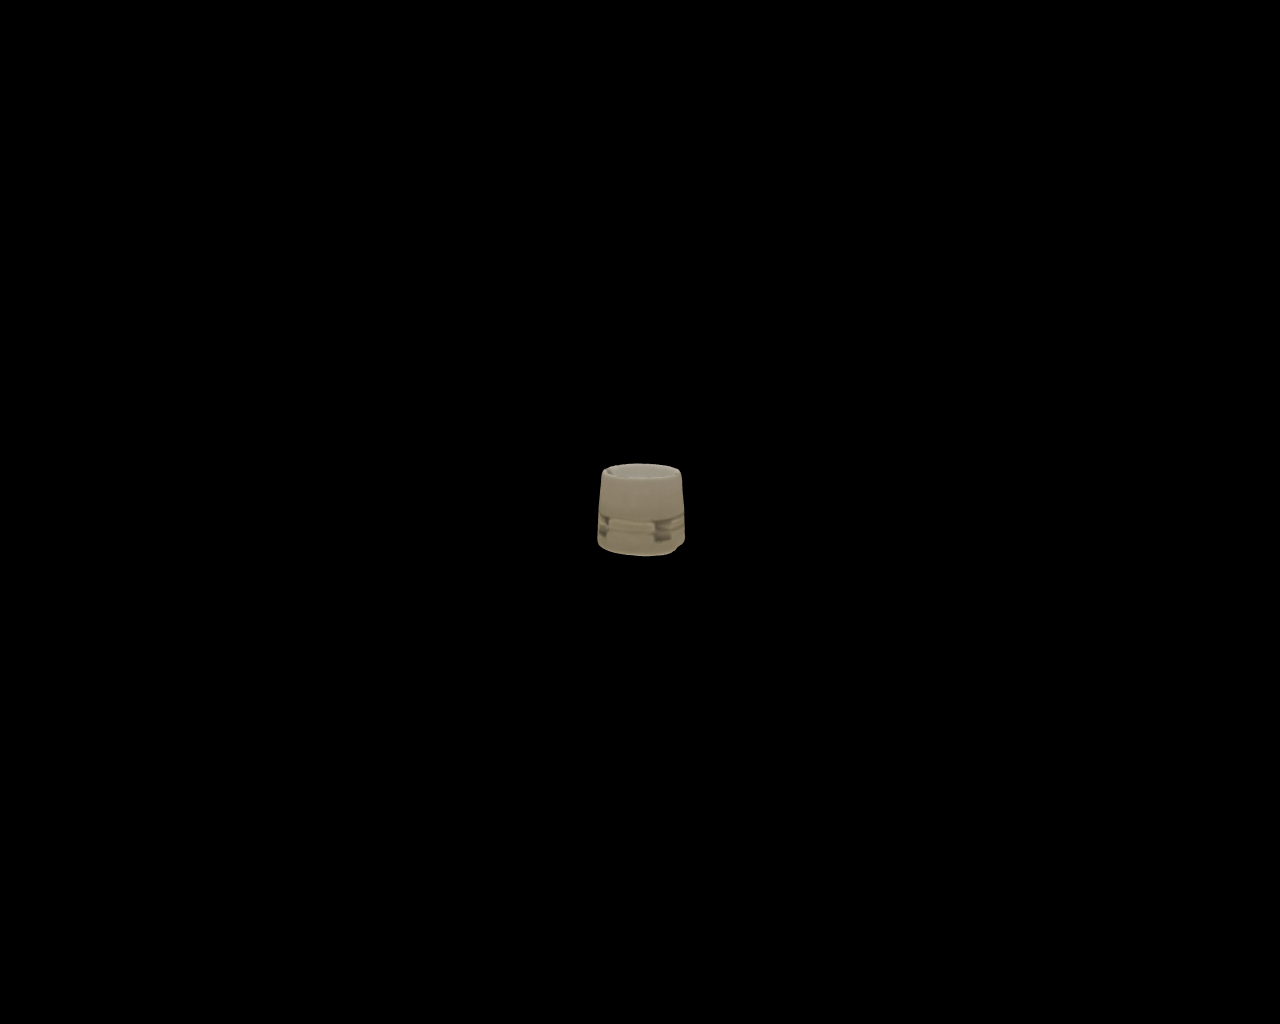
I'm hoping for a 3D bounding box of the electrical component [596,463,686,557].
[{"bbox_3d":[0.001,-0.003,0.650,0.055,0.047,0.055,0,13,0],"label":"electrical component"}]
